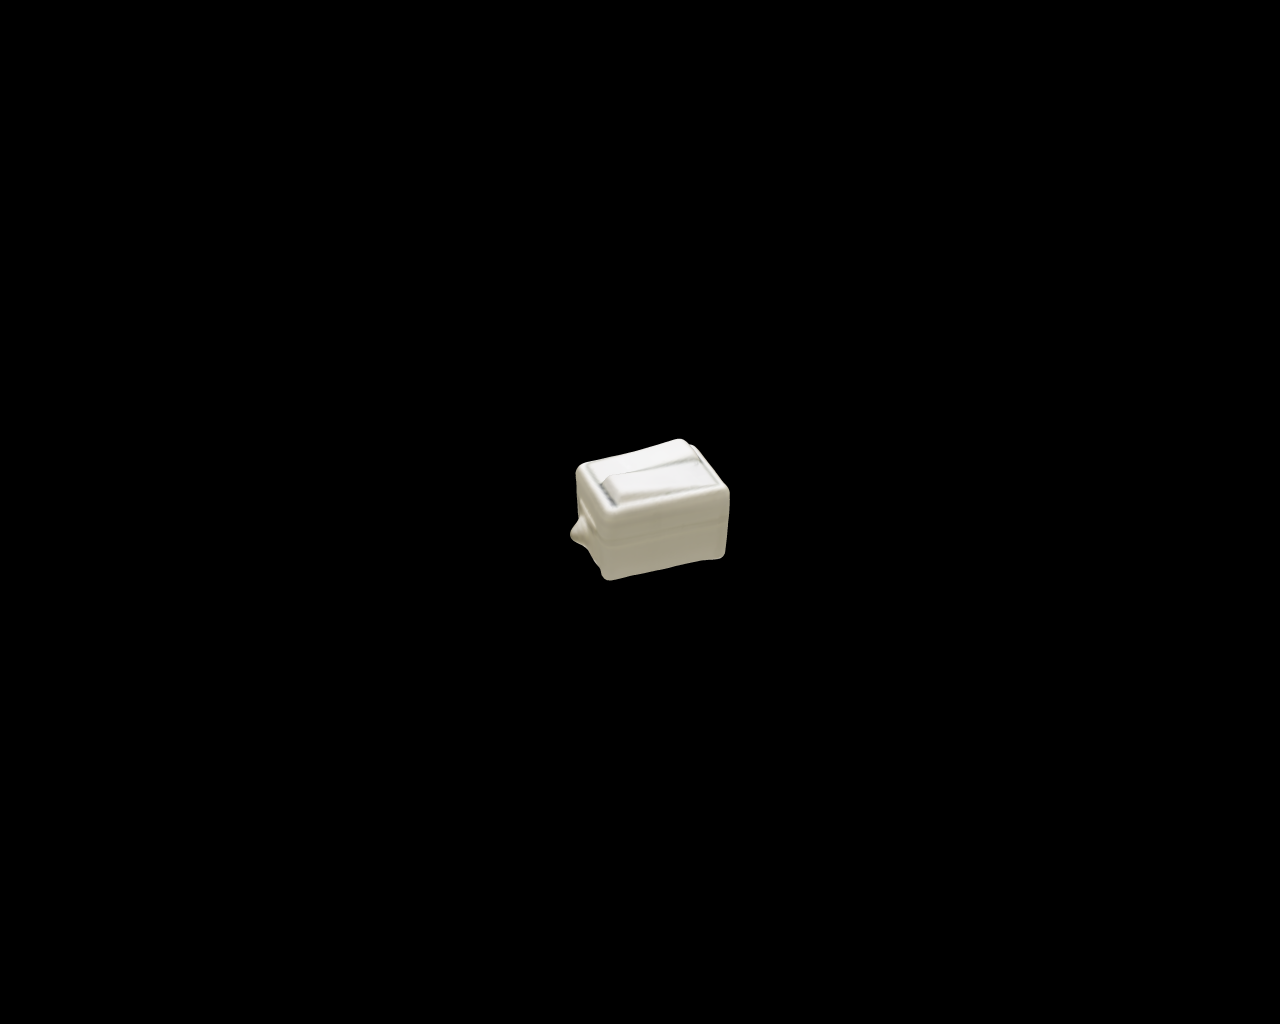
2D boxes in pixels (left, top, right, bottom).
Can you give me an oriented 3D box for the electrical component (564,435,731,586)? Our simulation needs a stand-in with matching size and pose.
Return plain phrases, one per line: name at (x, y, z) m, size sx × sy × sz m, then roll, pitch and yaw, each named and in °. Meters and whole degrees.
electrical component at (0.001, -0.003, 0.650) m, size 0.096 × 0.061 × 0.062 m, roll -11°, pitch 36°, yaw -16°
